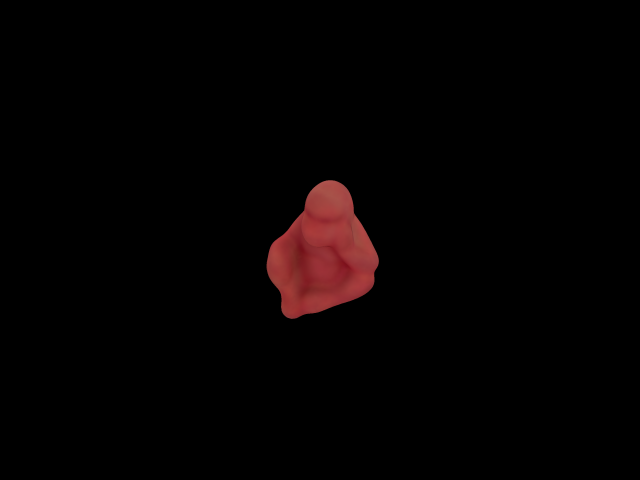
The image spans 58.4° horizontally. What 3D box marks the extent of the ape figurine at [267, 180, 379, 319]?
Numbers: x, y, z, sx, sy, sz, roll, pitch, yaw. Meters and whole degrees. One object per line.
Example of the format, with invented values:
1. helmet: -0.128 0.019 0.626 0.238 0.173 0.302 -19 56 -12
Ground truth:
1. ape figurine: 0.004 0.001 0.400 0.077 0.092 0.076 13 38 18
